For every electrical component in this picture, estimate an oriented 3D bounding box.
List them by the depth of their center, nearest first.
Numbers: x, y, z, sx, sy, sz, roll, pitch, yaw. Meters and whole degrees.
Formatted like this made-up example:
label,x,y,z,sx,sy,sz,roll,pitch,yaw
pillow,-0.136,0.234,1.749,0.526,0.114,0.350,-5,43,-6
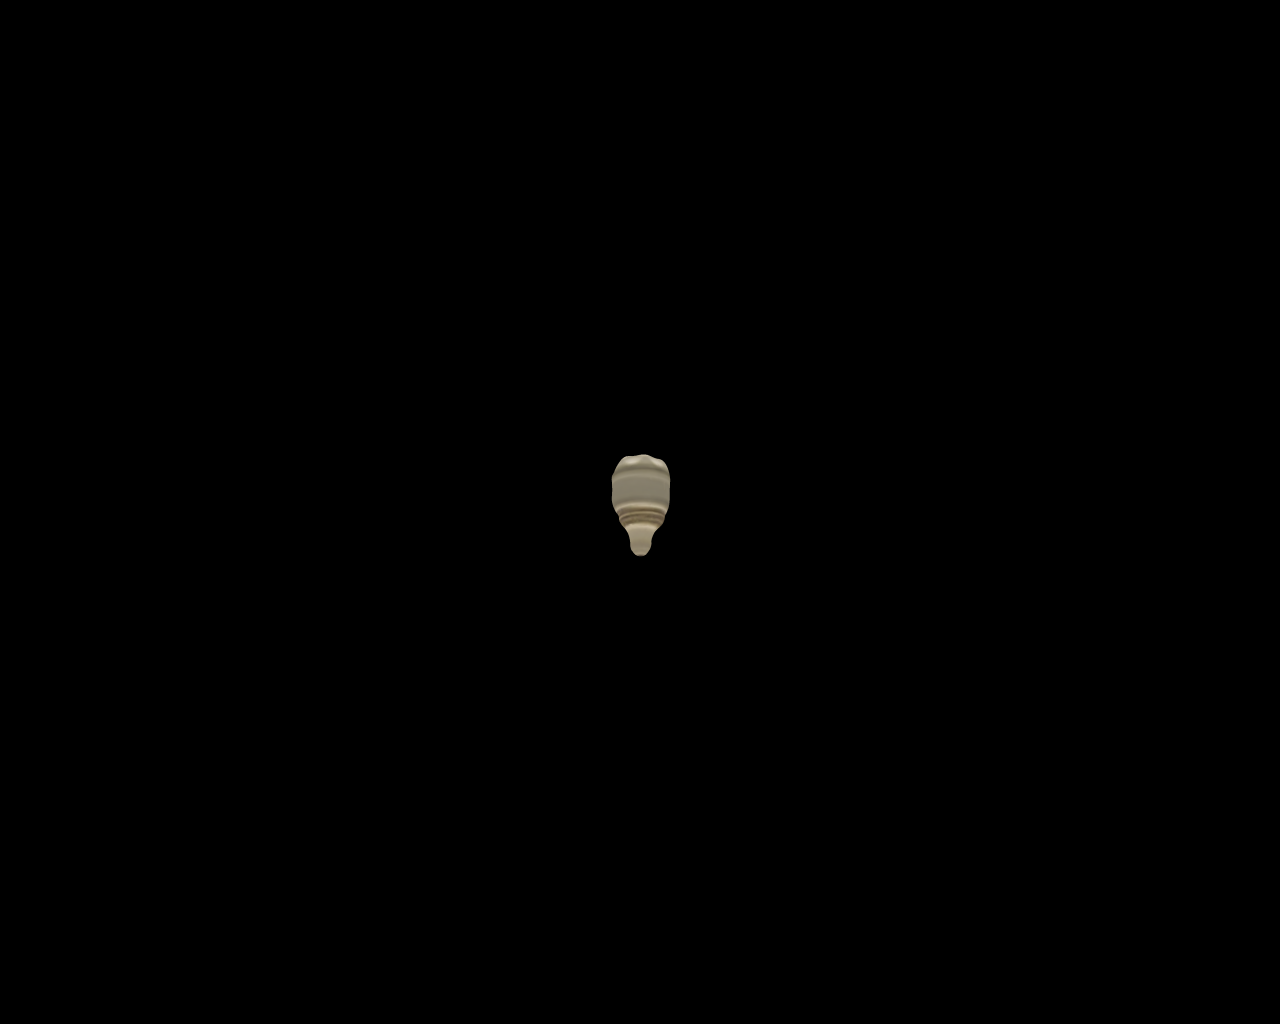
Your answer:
label,x,y,z,sx,sy,sz,roll,pitch,yaw
electrical component,0.001,-0.003,0.650,0.035,0.061,0.035,0,-18,0
